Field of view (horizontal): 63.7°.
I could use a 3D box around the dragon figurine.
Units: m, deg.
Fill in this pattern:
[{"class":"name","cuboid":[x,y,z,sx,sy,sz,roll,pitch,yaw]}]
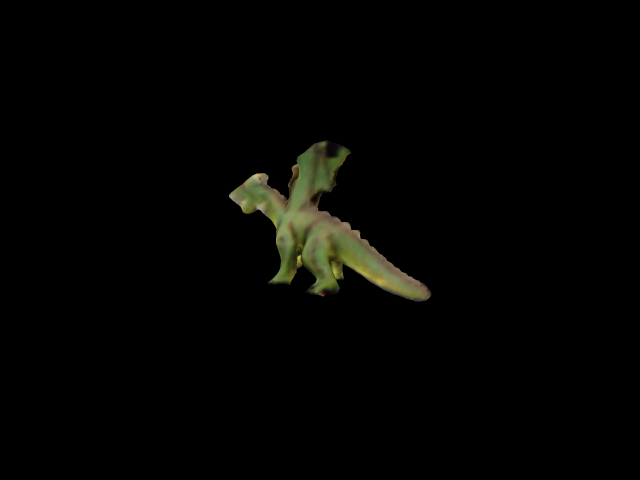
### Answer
[{"class":"dragon figurine","cuboid":[0.003,-0.043,0.850,0.410,0.242,0.123,5,7,37]}]
